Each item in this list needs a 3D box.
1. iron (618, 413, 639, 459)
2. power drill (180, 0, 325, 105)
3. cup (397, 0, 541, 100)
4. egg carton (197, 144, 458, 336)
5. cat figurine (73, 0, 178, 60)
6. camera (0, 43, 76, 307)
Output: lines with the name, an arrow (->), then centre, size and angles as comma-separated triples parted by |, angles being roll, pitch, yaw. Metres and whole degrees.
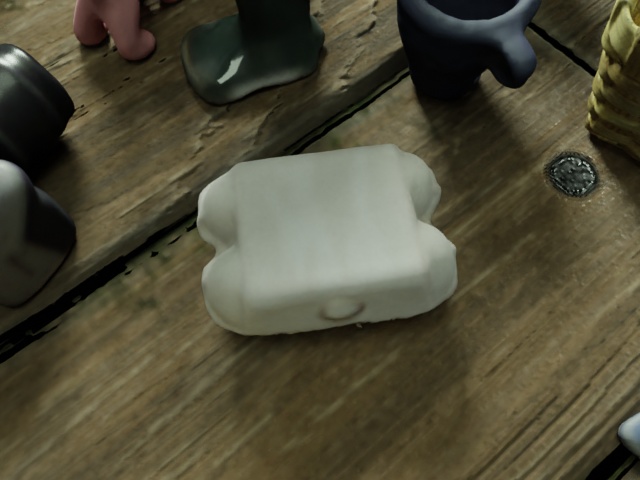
iron -> 0.297, 0.103, 0.259 | 0.258, 0.141, 0.118 | 7, 66, 3
power drill -> -0.060, -0.183, 0.350 | 0.230, 0.208, 0.075 | -23, 68, -9
cup -> 0.099, -0.132, 0.389 | 0.092, 0.095, 0.117 | -24, 68, -10
egg carton -> 0.003, 0.001, 0.344 | 0.150, 0.069, 0.107 | -9, 66, -4
cat figurine -> -0.146, -0.220, 0.417 | 0.067, 0.118, 0.128 | 15, 67, 7
camera -> -0.214, -0.055, 0.353 | 0.143, 0.101, 0.137 | 32, 70, 14
